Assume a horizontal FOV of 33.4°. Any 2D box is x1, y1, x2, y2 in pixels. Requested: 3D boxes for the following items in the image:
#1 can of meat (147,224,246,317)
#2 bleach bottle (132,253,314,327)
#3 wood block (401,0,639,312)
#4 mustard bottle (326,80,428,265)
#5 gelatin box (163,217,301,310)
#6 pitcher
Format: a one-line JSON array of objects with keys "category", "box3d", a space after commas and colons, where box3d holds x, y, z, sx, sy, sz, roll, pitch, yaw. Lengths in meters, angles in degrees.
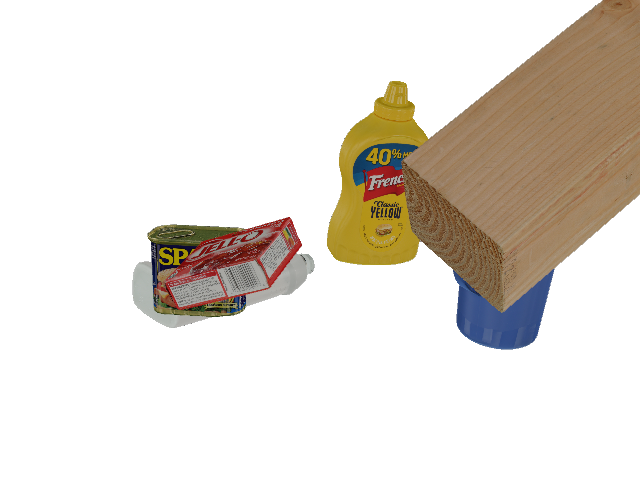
[{"category": "can of meat", "box3d": [-0.127, 0.032, 1.118, 0.102, 0.084, 0.057, 3, 16, 9]}, {"category": "bleach bottle", "box3d": [-0.114, 0.049, 1.397, 0.250, 0.068, 0.103, -13, 28, -42]}, {"category": "wood block", "box3d": [0.160, -0.063, 0.692, 0.091, 0.206, 0.090, 44, -15, 28]}, {"category": "mustard bottle", "box3d": [0.065, -0.070, 1.099, 0.096, 0.192, 0.058, 1, 25, -15]}, {"category": "gelatin box", "box3d": [-0.068, 0.018, 0.834, 0.089, 0.030, 0.073, -14, 20, 27]}, {"category": "pitcher", "box3d": [0.233, 0.015, 1.353, 0.149, 0.243, 0.145, 5, 25, 0]}]
